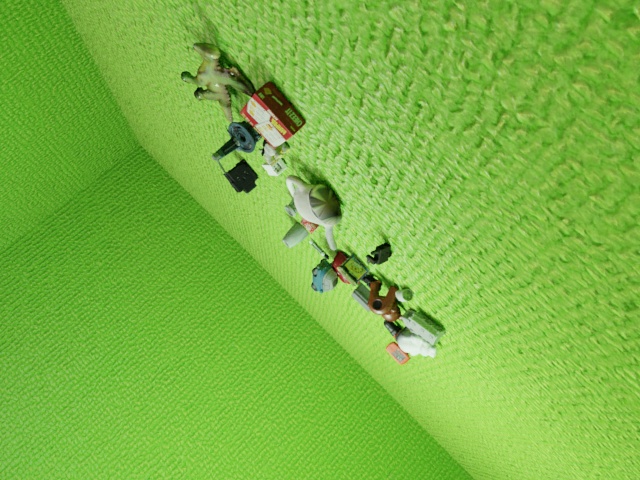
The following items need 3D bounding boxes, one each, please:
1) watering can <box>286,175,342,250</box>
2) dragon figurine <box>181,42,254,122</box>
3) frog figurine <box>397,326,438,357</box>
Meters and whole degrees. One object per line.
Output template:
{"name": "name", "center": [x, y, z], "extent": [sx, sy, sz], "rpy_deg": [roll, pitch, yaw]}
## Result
{"name": "watering can", "center": [0.006, -0.091, 1.815], "extent": [0.343, 0.105, 0.225], "rpy_deg": [54, 162, -20]}
{"name": "dragon figurine", "center": [-0.308, -0.499, 1.680], "extent": [0.245, 0.123, 0.403], "rpy_deg": [26, 165, 32]}
{"name": "frog figurine", "center": [0.388, 0.418, 2.054], "extent": [0.162, 0.124, 0.134], "rpy_deg": [50, 149, 34]}
